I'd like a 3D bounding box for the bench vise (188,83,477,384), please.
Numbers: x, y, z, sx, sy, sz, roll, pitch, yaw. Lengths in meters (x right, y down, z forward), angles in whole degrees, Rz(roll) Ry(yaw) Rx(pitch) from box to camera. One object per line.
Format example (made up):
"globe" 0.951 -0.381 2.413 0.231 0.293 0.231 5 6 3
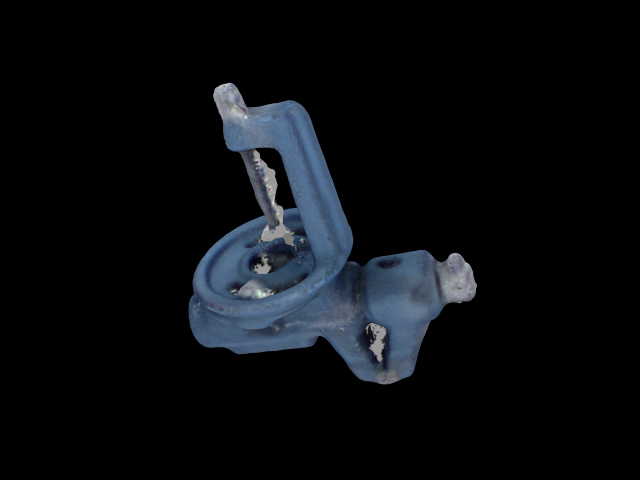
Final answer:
"bench vise" 0.002 -0.005 0.410 0.207 0.220 0.121 -6 36 -8
